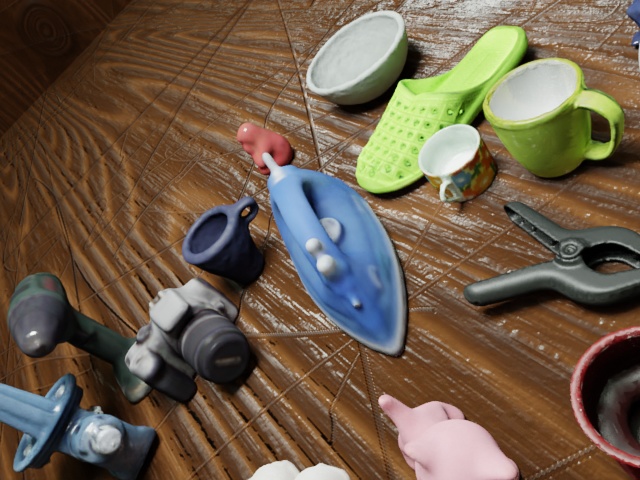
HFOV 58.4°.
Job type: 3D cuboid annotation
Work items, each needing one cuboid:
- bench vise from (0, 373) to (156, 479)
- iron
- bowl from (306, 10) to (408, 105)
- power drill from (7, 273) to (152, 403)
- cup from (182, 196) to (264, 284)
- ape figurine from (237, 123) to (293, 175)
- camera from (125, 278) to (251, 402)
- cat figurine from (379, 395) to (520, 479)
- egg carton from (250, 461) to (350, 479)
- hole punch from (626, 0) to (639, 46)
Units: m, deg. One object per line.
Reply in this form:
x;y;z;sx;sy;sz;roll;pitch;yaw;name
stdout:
-0.311;0.198;0.665;0.207;0.220;0.121;-21;44;27;bench vise
0.006;0.002;0.623;0.118;0.142;0.257;-38;39;8;iron
0.067;-0.259;0.858;0.167;0.075;0.167;-24;43;24;bowl
-0.302;0.124;0.732;0.076;0.209;0.228;-52;39;-9;power drill
-0.110;0.005;0.761;0.118;0.095;0.091;-45;38;0;cup
-0.092;-0.145;0.882;0.076;0.092;0.078;-22;44;26;ape figurine
-0.156;0.126;0.689;0.143;0.101;0.136;-52;39;-10;camera
0.092;0.158;0.426;0.067;0.118;0.127;-49;39;-5;cat figurine
-0.026;0.263;0.475;0.107;0.070;0.150;-12;49;34;egg carton
0.368;-0.244;0.565;0.108;0.091;0.101;-35;39;12;hole punch
